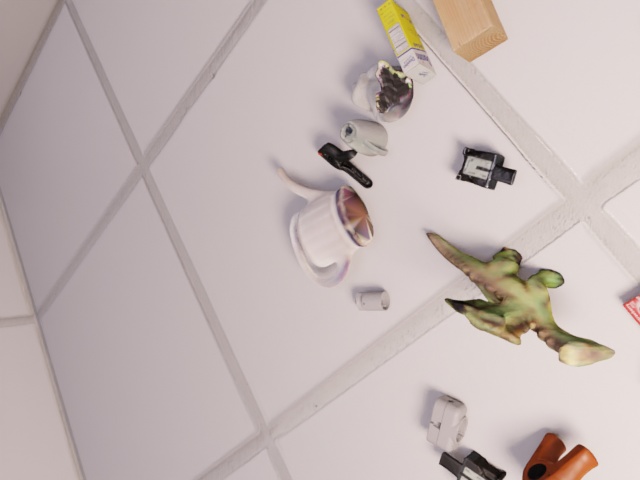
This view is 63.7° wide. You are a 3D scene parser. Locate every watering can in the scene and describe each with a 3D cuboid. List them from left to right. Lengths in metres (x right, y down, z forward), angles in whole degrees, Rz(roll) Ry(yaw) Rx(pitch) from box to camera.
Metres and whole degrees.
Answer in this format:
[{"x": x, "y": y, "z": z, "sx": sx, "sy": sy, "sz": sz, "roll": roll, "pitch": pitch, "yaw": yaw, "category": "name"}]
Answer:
[{"x": 0.004, "y": -0.063, "z": 1.251, "sx": 0.221, "sy": 0.104, "sz": 0.352, "roll": -29, "pitch": 71, "yaw": 32, "category": "watering can"}]

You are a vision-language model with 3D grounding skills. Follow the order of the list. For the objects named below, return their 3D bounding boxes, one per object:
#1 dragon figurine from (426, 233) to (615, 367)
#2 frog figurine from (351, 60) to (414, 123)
[{"x": 0.312, "y": 0.096, "z": 0.923, "sx": 0.414, "sy": 0.244, "sz": 0.120, "roll": 30, "pitch": 112, "yaw": 33, "category": "dragon figurine"}, {"x": 0.140, "y": -0.333, "z": 1.180, "sx": 0.159, "sy": 0.123, "sz": 0.137, "roll": -172, "pitch": 64, "yaw": -75, "category": "frog figurine"}]
